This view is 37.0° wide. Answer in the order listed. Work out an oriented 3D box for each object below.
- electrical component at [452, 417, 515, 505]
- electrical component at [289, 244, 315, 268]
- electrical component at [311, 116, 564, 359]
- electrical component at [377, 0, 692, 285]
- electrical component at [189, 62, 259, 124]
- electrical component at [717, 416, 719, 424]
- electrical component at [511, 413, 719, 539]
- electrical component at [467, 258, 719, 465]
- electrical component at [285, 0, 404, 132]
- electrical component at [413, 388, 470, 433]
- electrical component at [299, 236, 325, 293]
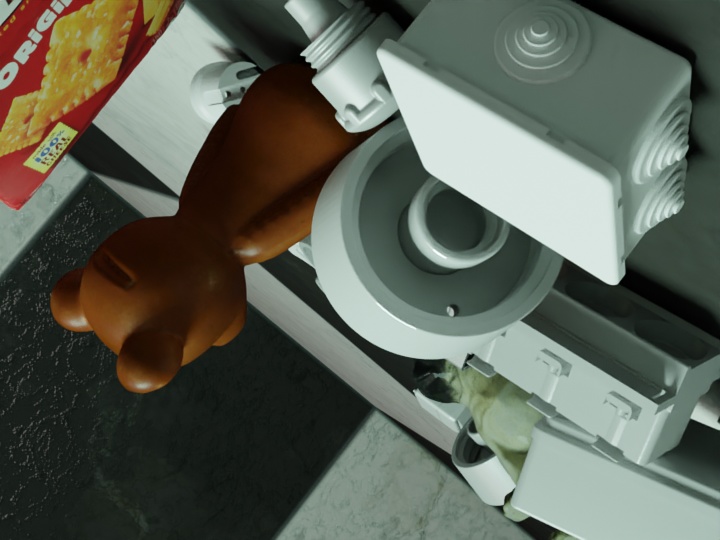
[{"bbox_3d":[0.135,0.160,1.012,0.060,0.108,0.108,47,170,-15],"label":"electrical component"},{"bbox_3d":[-0.040,-0.034,0.915,0.079,0.043,0.077,43,171,-32],"label":"electrical component"},{"bbox_3d":[0.037,-0.018,0.463,0.108,0.108,0.060,39,166,-3],"label":"electrical component"},{"bbox_3d":[0.062,-0.050,0.362,0.100,0.048,0.099,35,171,24],"label":"electrical component"},{"bbox_3d":[-0.082,-0.113,0.681,0.040,0.040,0.046,42,166,-25],"label":"electrical component"},{"bbox_3d":[0.214,0.096,0.535,0.078,0.040,0.040,38,172,5],"label":"electrical component"},{"bbox_3d":[0.152,0.112,0.581,0.109,0.056,0.109,22,-165,22],"label":"electrical component"},{"bbox_3d":[0.112,0.039,0.543,0.121,0.063,0.079,33,-149,33],"label":"electrical component"},{"bbox_3d":[-0.004,-0.092,0.444,0.062,0.048,0.048,47,170,-10],"label":"electrical component"},{"bbox_3d":[0.100,0.127,1.125,0.061,0.061,0.096,36,171,17],"label":"electrical component"},{"bbox_3d":[0.000,0.000,0.835,0.108,0.060,0.108,42,171,8],"label":"electrical component"}]
